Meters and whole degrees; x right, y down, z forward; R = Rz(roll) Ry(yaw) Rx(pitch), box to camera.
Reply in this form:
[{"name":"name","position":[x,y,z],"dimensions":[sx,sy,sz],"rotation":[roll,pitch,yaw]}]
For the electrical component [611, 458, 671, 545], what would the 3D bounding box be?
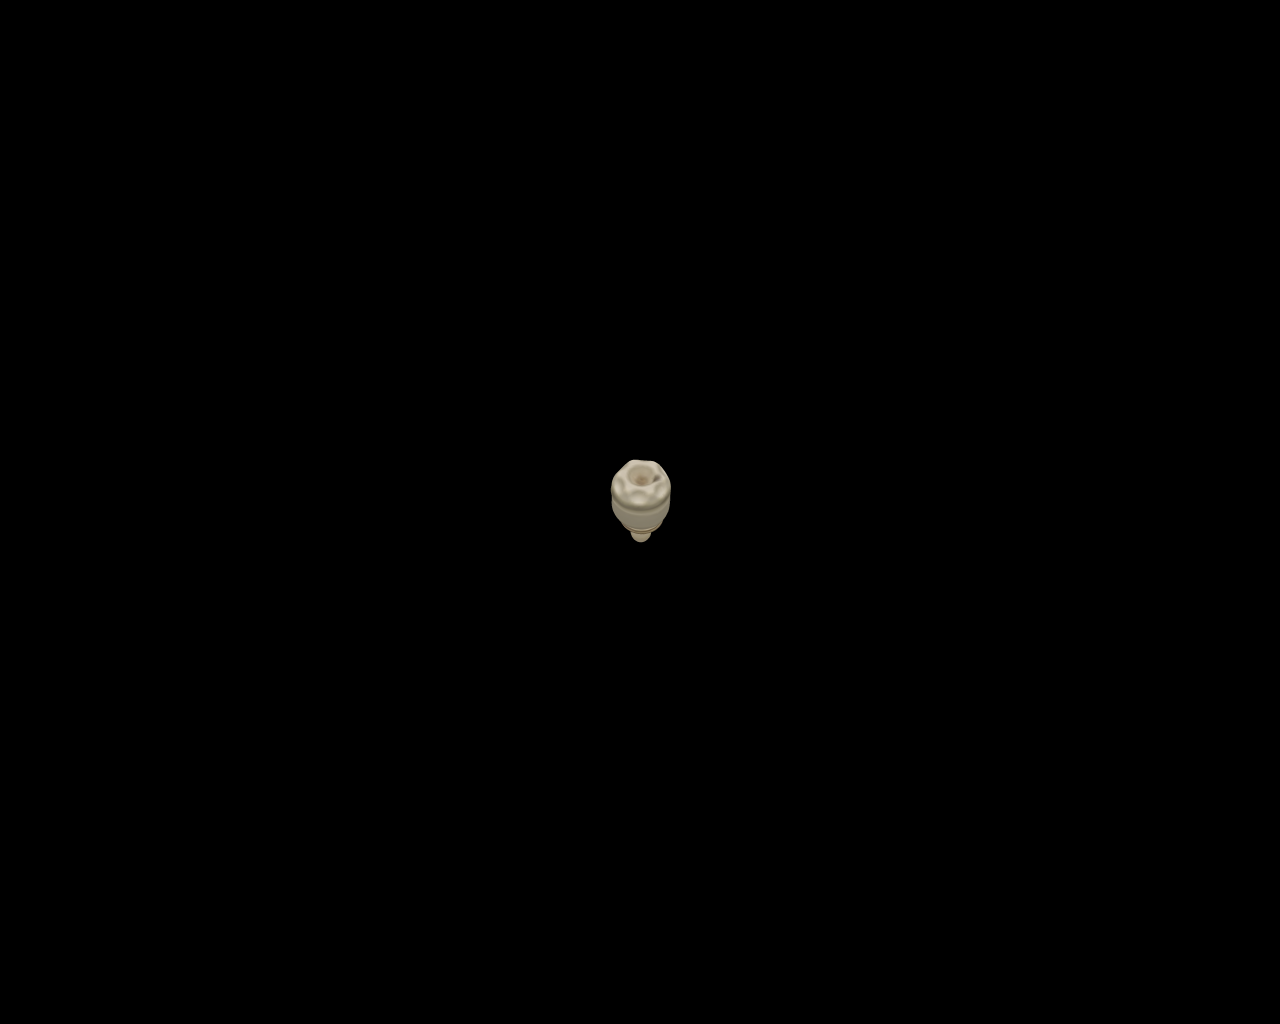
[{"name":"electrical component","position":[0.001,-0.003,0.650],"dimensions":[0.035,0.035,0.061],"rotation":[0,-39,0]}]
